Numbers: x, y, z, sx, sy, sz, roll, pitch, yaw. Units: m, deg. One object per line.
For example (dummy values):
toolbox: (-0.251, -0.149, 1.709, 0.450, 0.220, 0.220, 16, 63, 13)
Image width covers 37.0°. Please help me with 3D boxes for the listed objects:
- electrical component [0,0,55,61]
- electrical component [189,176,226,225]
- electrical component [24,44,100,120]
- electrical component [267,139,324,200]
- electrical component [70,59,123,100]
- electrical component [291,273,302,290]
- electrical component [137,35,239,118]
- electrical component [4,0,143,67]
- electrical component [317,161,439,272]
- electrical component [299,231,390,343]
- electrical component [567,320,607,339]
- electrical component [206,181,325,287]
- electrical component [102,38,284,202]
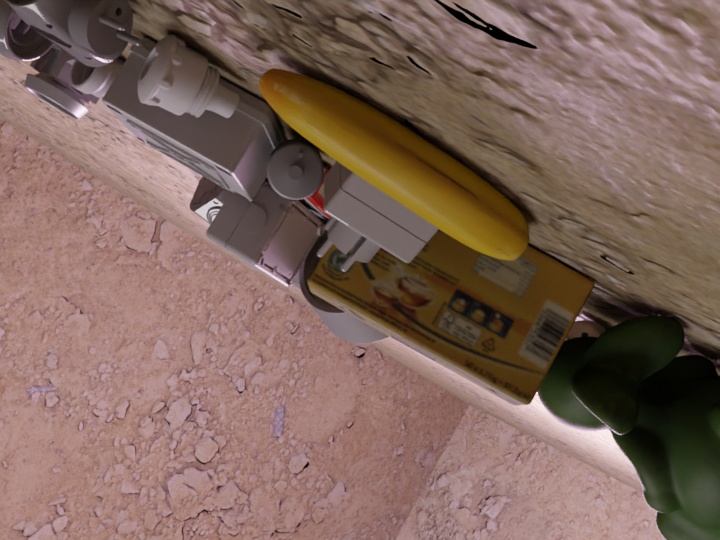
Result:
electrical component: (-0.252, -0.184, 0.768, 0.057, 0.058, 0.078, 30, 175, 23)
electrical component: (-0.112, -0.069, 0.975, 0.051, 0.080, 0.080, 38, 171, -27)
electrical component: (-0.246, -0.164, 0.909, 0.058, 0.057, 0.078, 25, 173, 39)
electrical component: (-0.047, -0.076, 0.785, 0.040, 0.040, 0.078, 31, -171, -9)
electrical component: (-0.206, -0.156, 0.877, 0.040, 0.040, 0.046, 24, 177, 46)
electrical component: (-0.033, -0.011, 1.025, 0.150, 0.061, 0.089, 27, -165, 29)
electrical component: (-0.109, -0.119, 0.694, 0.062, 0.048, 0.048, 24, 177, -24)
electrical component: (-0.166, -0.155, 0.657, 0.079, 0.043, 0.077, 27, 174, 27)
electrical component: (0.003, -0.031, 0.673, 0.066, 0.076, 0.047, 31, -155, -18)
electrical component: (0.000, 0.000, 0.898, 0.108, 0.108, 0.060, 25, 166, 39)
electrical component: (0.174, 0.064, 0.839, 0.138, 0.052, 0.074, 27, 174, 27)
electrical component: (-0.076, -0.032, 0.877, 0.061, 0.061, 0.096, 30, 176, 21)
electrical component: (-0.117, -0.106, 0.780, 0.109, 0.056, 0.108, 29, 174, 5)
